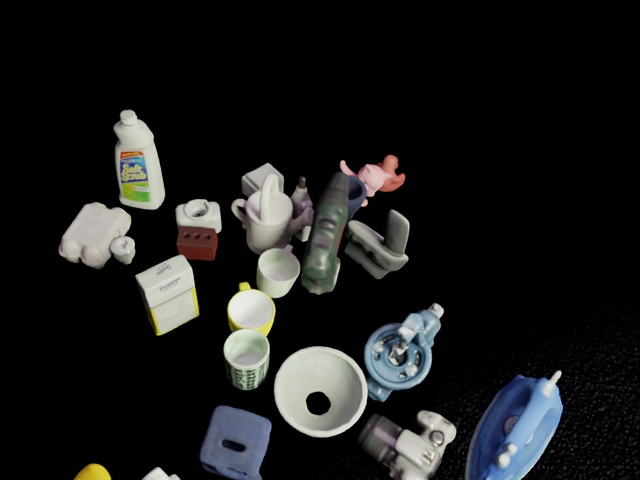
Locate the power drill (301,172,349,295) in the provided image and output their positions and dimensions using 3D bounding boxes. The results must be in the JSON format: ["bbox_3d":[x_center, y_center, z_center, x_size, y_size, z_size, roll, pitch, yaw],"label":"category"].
[{"bbox_3d":[0.011,0.004,1.166,0.075,0.208,0.229,12,52,4],"label":"power drill"}]

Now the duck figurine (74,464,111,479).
[{"bbox_3d":[-0.370,0.399,0.894,0.077,0.086,0.104,7,52,-1],"label":"duck figurine"}]

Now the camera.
[{"bbox_3d":[0.144,0.346,0.984,0.136,0.101,0.143,31,55,17],"label":"camera"}]

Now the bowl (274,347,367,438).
[{"bbox_3d":[-0.001,0.283,1.033,0.167,0.075,0.167,3,52,-4],"label":"bowl"}]

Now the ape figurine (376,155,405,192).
[{"bbox_3d":[0.167,-0.168,1.391,0.076,0.092,0.077,-29,61,-25],"label":"ape figurine"}]

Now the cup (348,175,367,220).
[{"bbox_3d":[0.051,-0.079,1.307,0.091,0.095,0.118,24,54,13],"label":"cup"}]

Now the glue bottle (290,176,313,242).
[{"bbox_3d":[-0.042,-0.075,1.244,0.037,0.173,0.078,-29,60,-25],"label":"glue bottle"}]

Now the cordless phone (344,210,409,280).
[{"bbox_3d":[0.126,-0.019,1.212,0.147,0.185,0.094,36,57,20],"label":"cordless phone"}]

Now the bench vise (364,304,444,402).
[{"bbox_3d":[0.155,0.172,1.044,0.121,0.220,0.207,20,53,10],"label":"bench vise"}]

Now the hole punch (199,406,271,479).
[{"bbox_3d":[-0.139,0.344,0.960,0.108,0.091,0.101,15,52,5],"label":"hole punch"}]

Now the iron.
[{"bbox_3d":[0.339,0.336,0.988,0.118,0.141,0.259,34,56,19],"label":"iron"}]

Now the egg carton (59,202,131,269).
[{"bbox_3d":[-0.472,-0.011,1.211,0.107,0.069,0.150,14,52,5],"label":"egg carton"}]

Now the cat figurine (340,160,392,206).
[{"bbox_3d":[0.099,-0.147,1.351,0.127,0.118,0.067,28,55,15],"label":"cat figurine"}]

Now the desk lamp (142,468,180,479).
[{"bbox_3d":[-0.200,0.419,0.817,0.202,0.213,0.118,39,58,22],"label":"desk lamp"}]

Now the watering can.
[{"bbox_3d":[-0.099,-0.060,1.212,0.173,0.194,0.101,-3,53,-9],"label":"watering can"}]
